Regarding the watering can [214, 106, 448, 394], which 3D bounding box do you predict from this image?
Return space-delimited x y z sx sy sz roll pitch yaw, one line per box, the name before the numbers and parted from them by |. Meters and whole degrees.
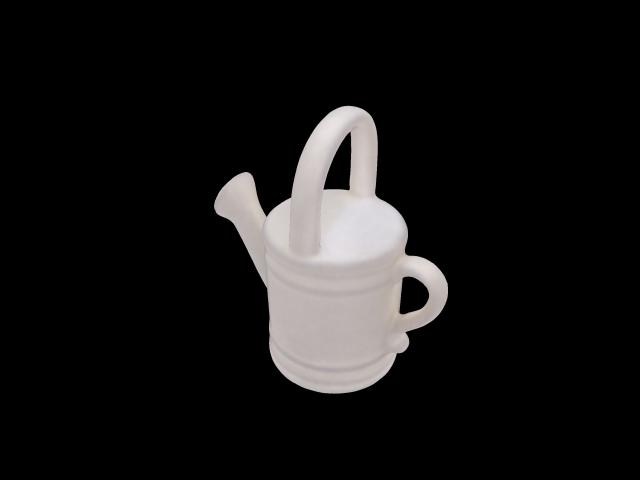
watering can | 0.003 0.003 0.398 0.172 0.194 0.101 6 34 9
